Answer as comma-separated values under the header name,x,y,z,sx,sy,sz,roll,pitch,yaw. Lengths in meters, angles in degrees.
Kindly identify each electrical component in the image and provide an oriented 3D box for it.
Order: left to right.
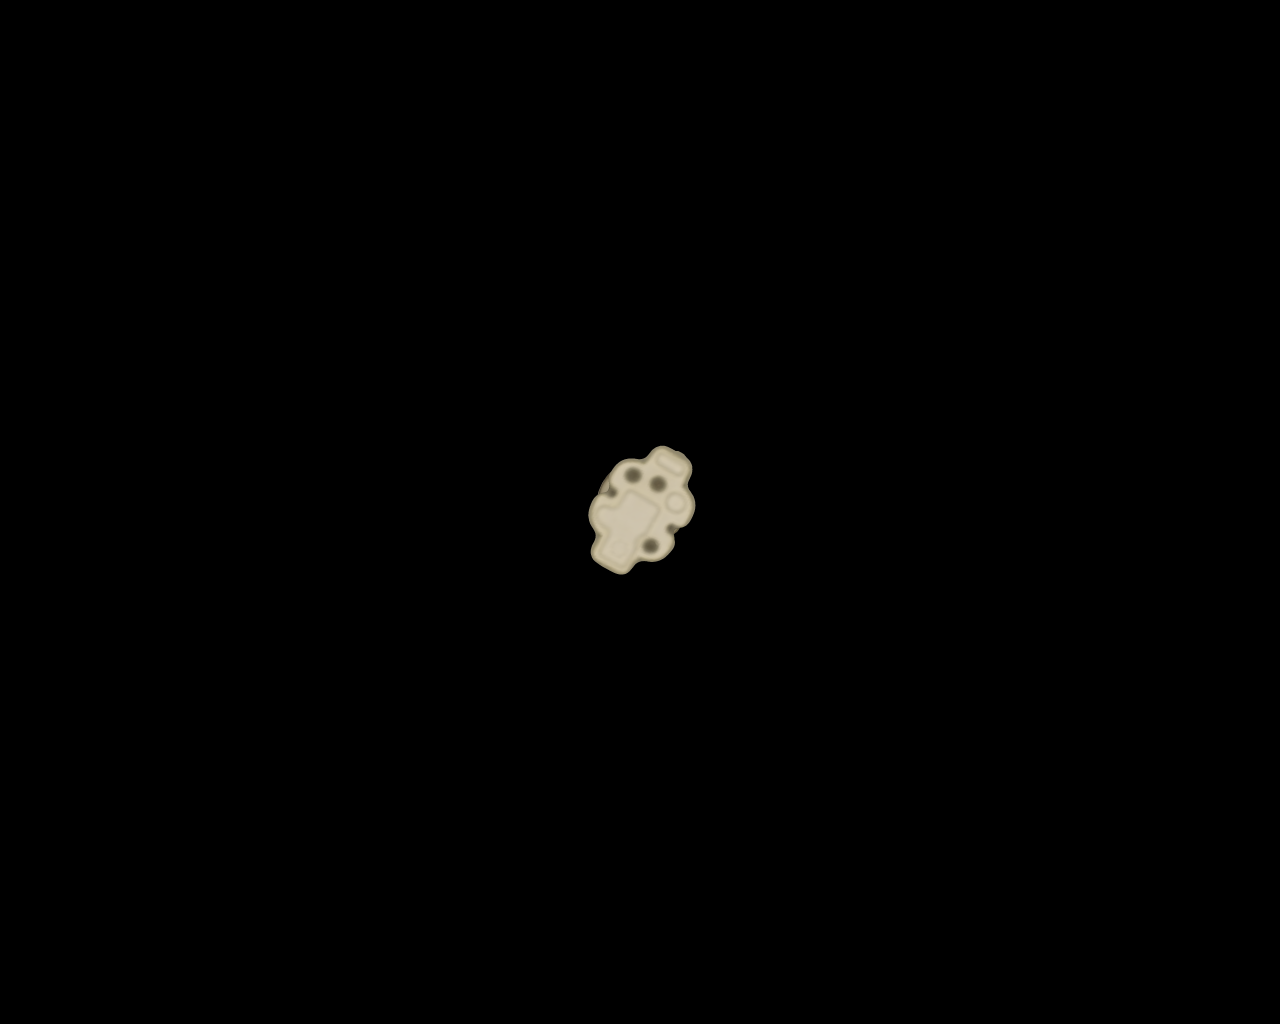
name,x,y,z,sx,sy,sz,roll,pitch,yaw
electrical component,0.001,-0.003,0.650,0.058,0.078,0.057,32,4,-2
